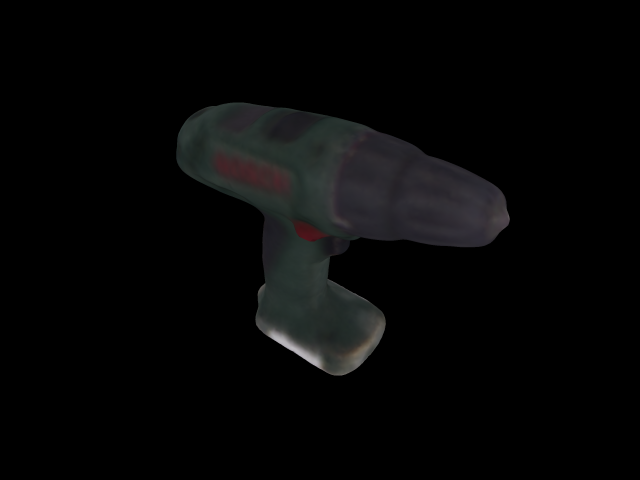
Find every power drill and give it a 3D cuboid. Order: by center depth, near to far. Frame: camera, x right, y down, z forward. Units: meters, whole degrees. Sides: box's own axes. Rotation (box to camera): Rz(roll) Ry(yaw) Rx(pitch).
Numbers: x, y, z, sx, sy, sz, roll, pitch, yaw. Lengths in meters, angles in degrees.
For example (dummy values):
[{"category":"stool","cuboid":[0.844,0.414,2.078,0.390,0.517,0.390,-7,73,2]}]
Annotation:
[{"category":"power drill","cuboid":[0.004,0.001,0.400,0.229,0.208,0.076,27,53,22]}]
